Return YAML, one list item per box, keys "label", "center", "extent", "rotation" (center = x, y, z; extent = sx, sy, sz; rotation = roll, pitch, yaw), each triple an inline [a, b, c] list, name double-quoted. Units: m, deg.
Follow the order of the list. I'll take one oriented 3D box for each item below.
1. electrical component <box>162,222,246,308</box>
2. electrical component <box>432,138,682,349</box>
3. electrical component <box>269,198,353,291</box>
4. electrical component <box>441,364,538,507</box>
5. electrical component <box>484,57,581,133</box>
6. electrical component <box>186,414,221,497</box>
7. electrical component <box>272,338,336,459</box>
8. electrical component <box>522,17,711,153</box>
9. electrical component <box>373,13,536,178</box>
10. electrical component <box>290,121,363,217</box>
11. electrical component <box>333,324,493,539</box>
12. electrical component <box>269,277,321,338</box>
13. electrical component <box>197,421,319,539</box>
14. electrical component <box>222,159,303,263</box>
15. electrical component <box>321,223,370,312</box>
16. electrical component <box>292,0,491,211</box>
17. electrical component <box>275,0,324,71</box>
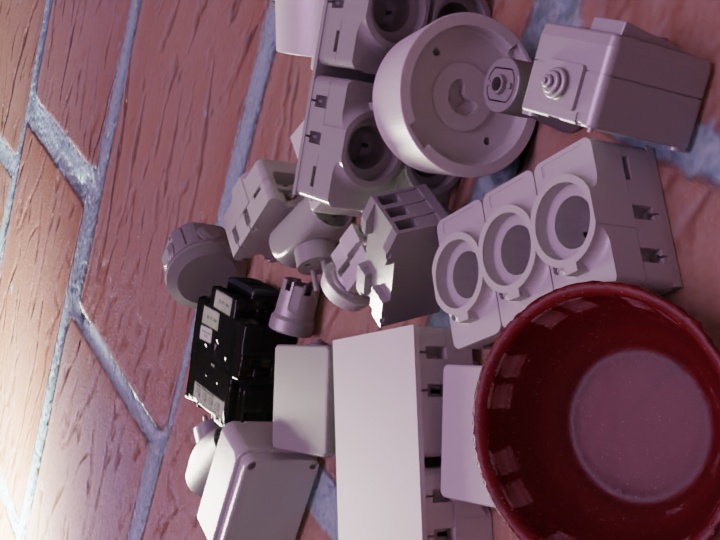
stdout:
- label: "electrical component"
  center: [-0.159, -0.005, 1.081]
  extent: [0.080, 0.080, 0.051]
  rotation: [-66, 32, 28]
- label: "electrical component"
  center: [0.115, -0.011, 0.671]
  extent: [0.150, 0.062, 0.089]
  rotation: [-30, 62, 52]
- label: "electrical component"
  center: [-0.040, -0.021, 0.930]
  extent: [0.077, 0.043, 0.079]
  rotation: [-41, 54, 48]
- label: "electrical component"
  center: [0.098, 0.106, 0.695]
  extent: [0.100, 0.048, 0.099]
  rotation: [-5, 82, 57]
- label: "electrical component"
  center: [0.112, -0.113, 0.684]
  extent: [0.044, 0.065, 0.044]
  rotation: [-10, 78, 56]
- label: "electrical component"
  center: [-0.142, 0.173, 1.065]
  extent: [0.077, 0.044, 0.079]
  rotation: [-53, 45, 41]
- label: "electrical component"
  center: [-0.030, 0.107, 0.894]
  extent: [0.100, 0.048, 0.099]
  rotation: [-5, 82, 57]
- label: "electrical component"
  center: [0.141, -0.108, 0.609]
  extent: [0.062, 0.096, 0.061]
  rotation: [30, 110, 54]
- label: "electrical component"
  center: [0.060, -0.116, 0.732]
  extent: [0.060, 0.108, 0.108]
  rotation: [5, 90, 63]
- label: "electrical component"
  center: [-0.013, -0.088, 0.879]
  extent: [0.062, 0.061, 0.096]
  rotation: [-43, 52, 47]
- label: "electrical component"
  center: [0.036, 0.139, 0.777]
  extent: [0.105, 0.060, 0.186]
  rotation: [-16, 73, 56]
- label: "electrical component"
  center: [-0.056, 0.033, 0.954]
  extent: [0.040, 0.040, 0.046]
  rotation: [25, 102, 56]
- label: "electrical component"
  center: [-0.090, 0.196, 0.951]
  extent: [0.057, 0.078, 0.113]
  rotation: [46, 124, 53]
- label: "electrical component"
  center: [-0.086, -0.057, 1.000]
  extent: [0.089, 0.050, 0.055]
  rotation: [-53, 45, 40]
- label: "electrical component"
  center: [0.000, 0.000, 0.865]
  extent: [0.055, 0.048, 0.066]
  rotation: [-52, 45, 30]
- label: "electrical component"
  center: [0.025, -0.136, 0.784]
  extent: [0.060, 0.105, 0.186]
  rotation: [23, 106, 56]
- label: "electrical component"
  center: [-0.017, -0.188, 0.859]
  extent: [0.108, 0.108, 0.060]
  rotation: [27, 115, 55]
